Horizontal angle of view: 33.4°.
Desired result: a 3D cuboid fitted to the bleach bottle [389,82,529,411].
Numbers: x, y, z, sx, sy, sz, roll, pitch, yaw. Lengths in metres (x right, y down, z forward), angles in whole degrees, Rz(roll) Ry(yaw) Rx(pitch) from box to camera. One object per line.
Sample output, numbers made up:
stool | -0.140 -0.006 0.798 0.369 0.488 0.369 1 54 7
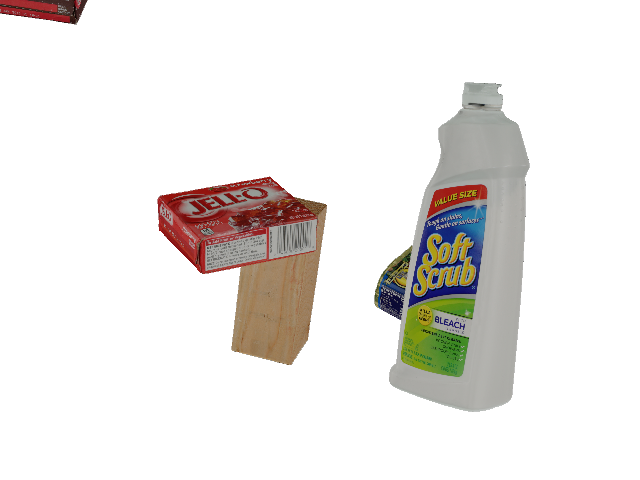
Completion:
bleach bottle | 0.113 0.001 0.845 0.067 0.251 0.103 -7 14 -44

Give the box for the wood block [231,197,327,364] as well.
wood block | -0.057 0.050 1.450 0.090 0.206 0.090 12 22 10

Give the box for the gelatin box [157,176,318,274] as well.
gelatin box | -0.057 -0.012 0.726 0.089 0.030 0.073 -11 30 -27

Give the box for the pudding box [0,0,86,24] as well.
pudding box | -0.236 -0.225 0.888 0.090 0.039 0.113 8 36 -5

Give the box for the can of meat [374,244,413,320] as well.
can of meat | 0.115 0.047 1.068 0.084 0.057 0.101 28 44 29
